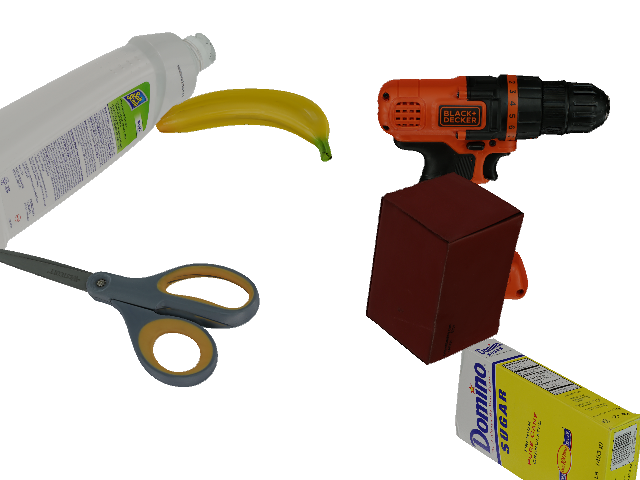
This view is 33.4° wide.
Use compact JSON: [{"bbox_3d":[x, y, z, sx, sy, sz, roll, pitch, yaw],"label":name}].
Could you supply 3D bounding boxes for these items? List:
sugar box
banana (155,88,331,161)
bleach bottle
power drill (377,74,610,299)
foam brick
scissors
[{"bbox_3d":[0.187,0.158,0.904,0.048,0.093,0.176,-11,22,-34],"label":"sugar box"},{"bbox_3d":[-0.071,-0.126,1.080,0.198,0.037,0.069,10,46,22],"label":"banana"},{"bbox_3d":[-0.190,-0.095,0.878,0.250,0.068,0.103,-37,-26,-26],"label":"bleach bottle"},{"bbox_3d":[0.139,-0.046,0.884,0.184,0.188,0.057,2,22,7],"label":"power drill"},{"bbox_3d":[0.062,0.013,0.545,0.052,0.078,0.051,-19,41,-33],"label":"foam brick"},{"bbox_3d":[-0.141,0.047,0.701,0.202,0.096,0.016,2,-35,10],"label":"scissors"}]
